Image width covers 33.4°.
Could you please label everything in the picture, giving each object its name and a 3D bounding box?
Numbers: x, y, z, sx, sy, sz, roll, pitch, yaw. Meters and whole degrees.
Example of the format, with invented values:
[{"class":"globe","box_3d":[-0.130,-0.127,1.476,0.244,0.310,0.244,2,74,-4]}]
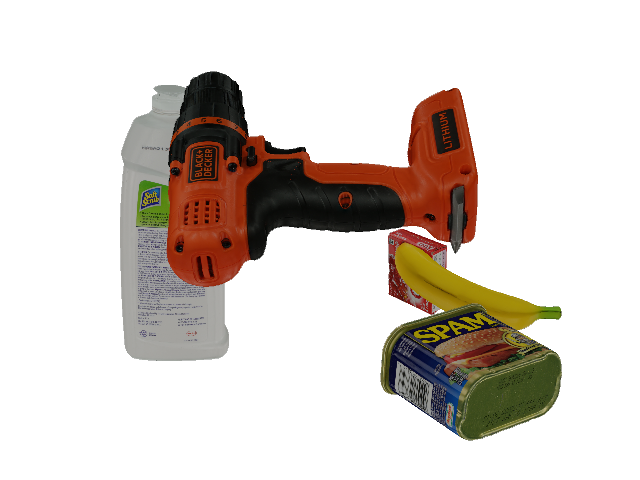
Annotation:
[{"class":"banana","box_3d":[0.131,0.047,1.025,0.069,0.037,0.198,-1,21,-46]},{"class":"gelatin box","box_3d":[0.119,0.038,1.316,0.030,0.089,0.073,-25,35,-37]},{"class":"bleach bottle","box_3d":[-0.130,-0.015,0.968,0.102,0.251,0.068,0,22,-11]},{"class":"power drill","box_3d":[-0.002,-0.050,0.665,0.187,0.057,0.184,-5,44,2]},{"class":"can of meat","box_3d":[0.108,0.093,0.759,0.101,0.057,0.084,-13,27,-33]}]
